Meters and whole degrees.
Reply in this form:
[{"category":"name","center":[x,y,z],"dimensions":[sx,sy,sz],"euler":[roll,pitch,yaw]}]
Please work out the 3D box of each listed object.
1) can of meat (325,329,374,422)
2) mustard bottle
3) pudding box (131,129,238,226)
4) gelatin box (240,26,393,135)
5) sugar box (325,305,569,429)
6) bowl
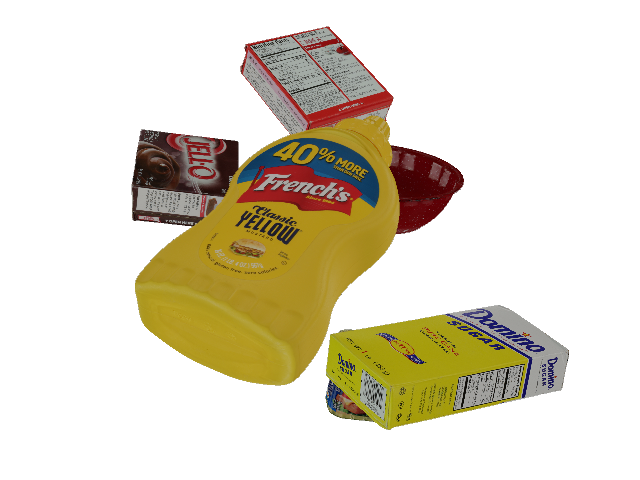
[{"category":"can of meat","center":[0.061,0.153,1.184],"dimensions":[0.102,0.084,0.057],"euler":[8,22,-11]},{"category":"mustard bottle","center":[-0.011,-0.010,0.588],"dimensions":[0.096,0.058,0.191],"euler":[19,47,22]},{"category":"pudding box","center":[-0.118,-0.055,0.937],"dimensions":[0.090,0.039,0.113],"euler":[5,33,-8]},{"category":"gelatin box","center":[-0.004,-0.110,0.760],"dimensions":[0.073,0.089,0.030],"euler":[-20,-33,-30]},{"category":"sugar box","center":[0.103,0.098,0.864],"dimensions":[0.175,0.048,0.093],"euler":[-10,27,-28]},{"category":"bowl","center":[0.065,-0.049,1.104],"dimensions":[0.162,0.055,0.162],"euler":[5,23,-2]}]
